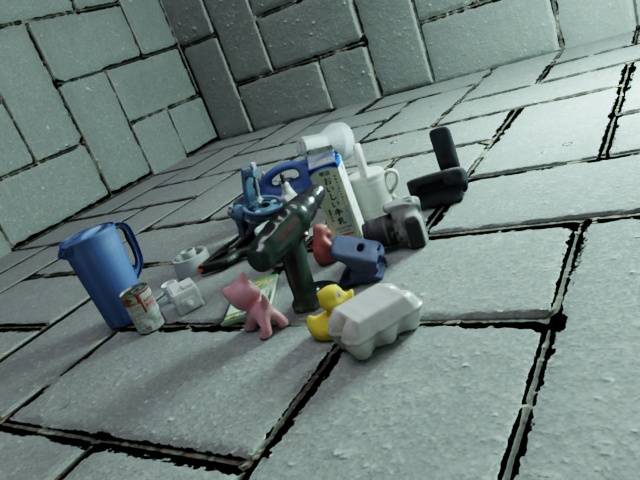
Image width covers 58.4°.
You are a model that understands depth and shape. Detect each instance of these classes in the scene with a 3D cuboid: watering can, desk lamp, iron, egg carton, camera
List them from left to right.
[{"bbox_3d":[-0.119,-0.188,1.881,0.258,0.142,0.118,-16,20,13],"label":"iron"},{"bbox_3d":[0.021,-0.237,1.764,0.204,0.214,0.117,-33,23,-31],"label":"desk lamp"},{"bbox_3d":[0.112,-0.152,1.476,0.173,0.194,0.100,-24,20,-9],"label":"watering can"},{"bbox_3d":[0.089,0.129,0.937,0.150,0.069,0.107,-28,21,-20],"label":"egg carton"},{"bbox_3d":[0.161,-0.040,1.269,0.136,0.101,0.143,-16,20,11],"label":"camera"}]

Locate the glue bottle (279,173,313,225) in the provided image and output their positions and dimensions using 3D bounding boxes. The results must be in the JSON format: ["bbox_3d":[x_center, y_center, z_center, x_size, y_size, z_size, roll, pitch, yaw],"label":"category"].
[{"bbox_3d":[-0.078,-0.102,1.561,0.037,0.173,0.078,-1,27,43],"label":"glue bottle"}]

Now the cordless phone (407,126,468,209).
[{"bbox_3d":[0.276,-0.180,1.401,0.147,0.185,0.094,-15,20,15],"label":"cordless phone"}]

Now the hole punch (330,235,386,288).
[{"bbox_3d":[0.080,0.033,1.170,0.101,0.091,0.109,-15,20,16],"label":"hole punch"}]

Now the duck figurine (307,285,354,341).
[{"bbox_3d":[0.021,0.121,1.000,0.104,0.086,0.077,-19,20,5],"label":"duck figurine"}]

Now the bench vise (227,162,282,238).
[{"bbox_3d":[-0.199,-0.106,1.622,0.207,0.220,0.121,-12,21,22],"label":"bench vise"}]

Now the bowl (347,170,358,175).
[{"bbox_3d":[0.089,-0.140,1.647,0.167,0.075,0.167,-18,20,7],"label":"bowl"}]

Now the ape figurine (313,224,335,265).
[{"bbox_3d":[0.012,0.005,1.311,0.076,0.092,0.077,-27,21,-19],"label":"ape figurine"}]

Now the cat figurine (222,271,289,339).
[{"bbox_3d":[-0.131,0.119,1.109,0.067,0.118,0.127,-33,23,-31],"label":"cat figurine"}]

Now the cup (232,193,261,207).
[{"bbox_3d":[-0.219,-0.084,1.772,0.091,0.095,0.118,1,29,46],"label":"cup"}]

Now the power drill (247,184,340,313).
[{"bbox_3d":[-0.038,0.024,1.132,0.075,0.209,0.230,-2,27,42],"label":"power drill"}]
